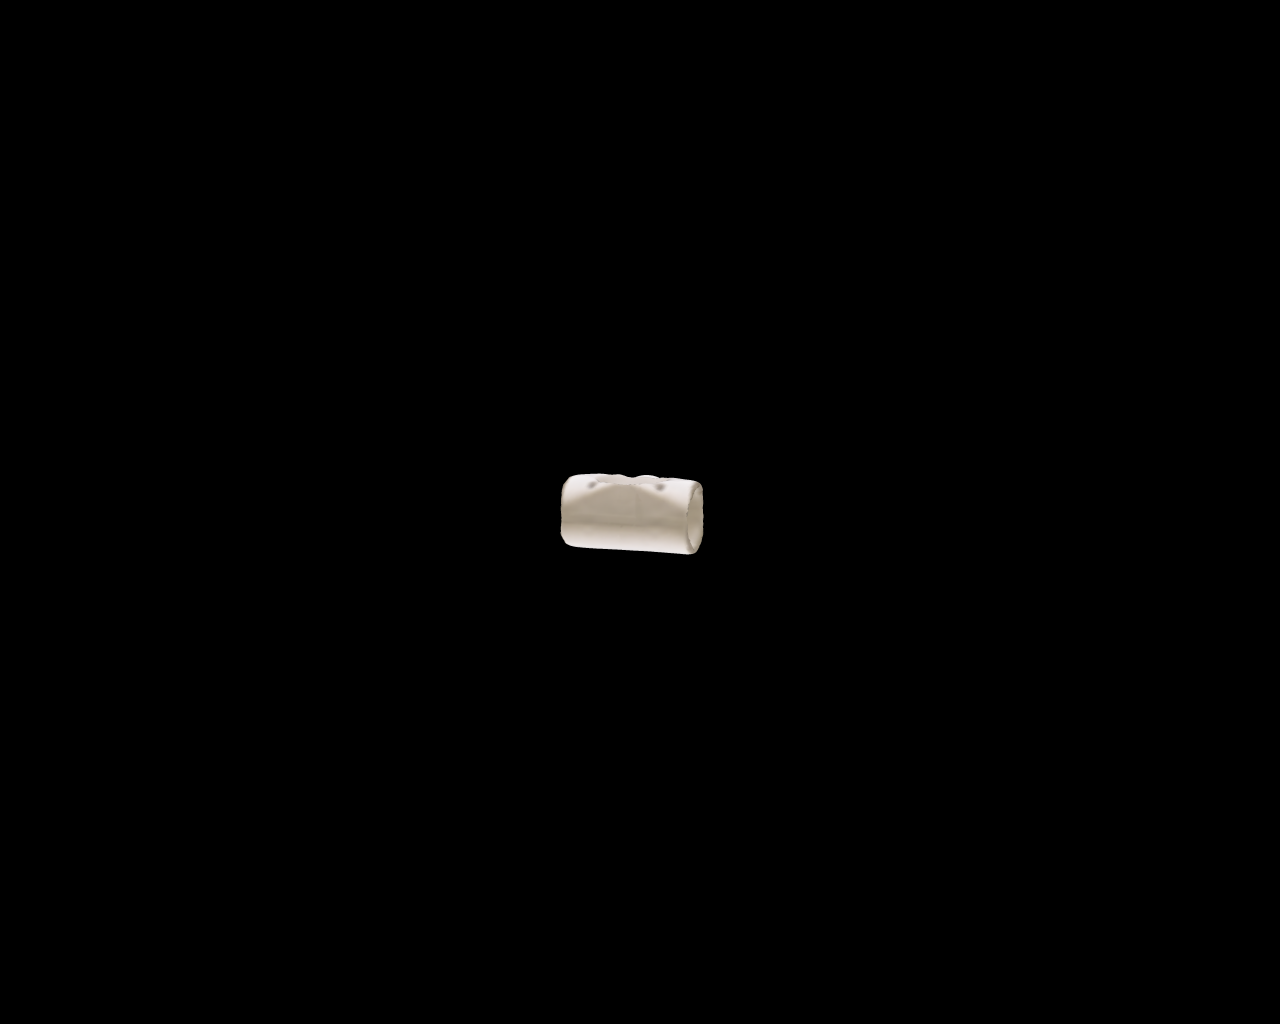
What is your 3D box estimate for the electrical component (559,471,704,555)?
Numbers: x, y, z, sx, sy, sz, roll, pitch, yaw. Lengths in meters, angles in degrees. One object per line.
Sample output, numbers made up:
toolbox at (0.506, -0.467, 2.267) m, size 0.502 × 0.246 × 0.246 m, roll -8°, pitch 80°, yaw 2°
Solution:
electrical component at (0.001, -0.003, 0.650) m, size 0.077 × 0.044 × 0.079 m, roll 3°, pitch 12°, yaw 16°
